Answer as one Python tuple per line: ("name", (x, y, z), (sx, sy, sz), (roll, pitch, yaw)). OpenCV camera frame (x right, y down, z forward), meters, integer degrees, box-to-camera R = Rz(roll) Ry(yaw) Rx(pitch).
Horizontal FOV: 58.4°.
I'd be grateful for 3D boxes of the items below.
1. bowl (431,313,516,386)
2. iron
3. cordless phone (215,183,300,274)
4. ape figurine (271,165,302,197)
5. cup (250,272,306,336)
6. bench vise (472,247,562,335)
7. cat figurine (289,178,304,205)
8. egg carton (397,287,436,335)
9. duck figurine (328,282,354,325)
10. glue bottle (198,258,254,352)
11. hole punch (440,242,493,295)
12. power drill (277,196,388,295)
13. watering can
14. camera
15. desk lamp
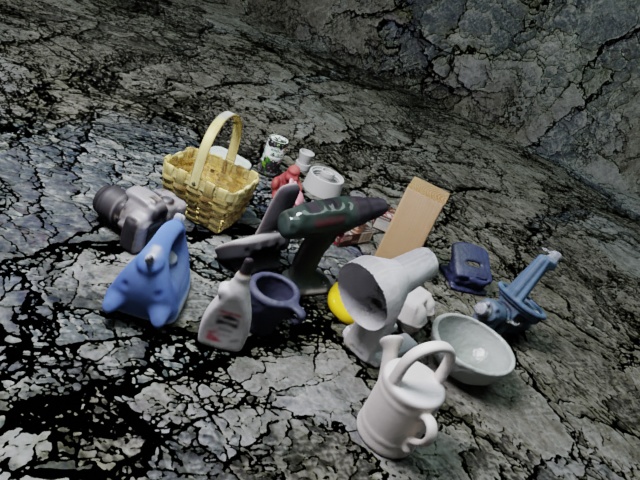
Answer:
("bowl", (0.276, 0.218, 1.080), (0.167, 0.075, 0.167), (17, 29, -10))
("iron", (-0.263, 0.026, 0.956), (0.119, 0.141, 0.258), (19, 29, -7))
("cordless phone", (-0.114, -0.030, 1.113), (0.094, 0.185, 0.148), (36, 31, 24))
("ape figurine", (-0.077, -0.147, 1.438), (0.077, 0.092, 0.076), (28, 29, 10))
("cup", (-0.079, 0.123, 0.971), (0.117, 0.095, 0.092), (36, 31, 23))
("bench vise", (0.416, 0.123, 1.190), (0.121, 0.220, 0.208), (36, 31, 25))
("cat figurine", (-0.070, -0.093, 1.322), (0.067, 0.118, 0.128), (20, 28, -4))
("egg carton", (0.159, 0.123, 1.165), (0.150, 0.069, 0.107), (33, 30, 19))
("duck figurine", (0.062, 0.102, 1.116), (0.078, 0.086, 0.104), (9, 31, -23))
("glue bottle", (-0.134, 0.097, 0.892), (0.078, 0.173, 0.037), (15, 29, -14))
("hole punch", (0.361, 0.069, 1.381), (0.109, 0.091, 0.101), (12, 30, -19))
("power drill", (0.010, 0.004, 1.118), (0.230, 0.208, 0.075), (-1, 36, -37))
("watering can", (0.129, 0.217, 0.852), (0.101, 0.194, 0.172), (-8, 40, -43))
("camera", (-0.348, -0.062, 1.091), (0.136, 0.101, 0.143), (29, 29, 13))
("desk lamp", (0.114, 0.111, 1.003), (0.204, 0.213, 0.117), (-10, 42, -45))
